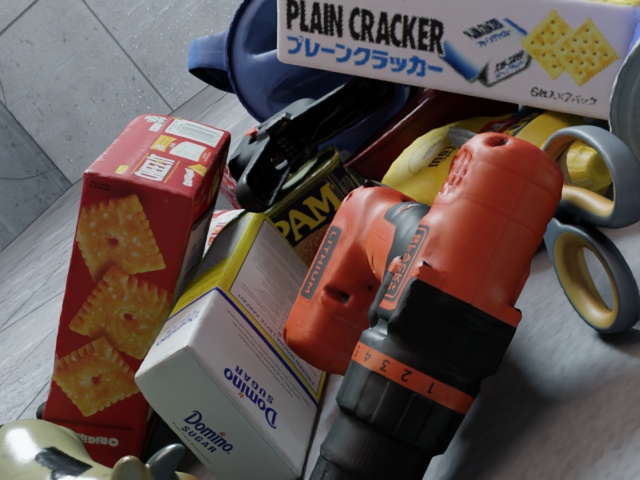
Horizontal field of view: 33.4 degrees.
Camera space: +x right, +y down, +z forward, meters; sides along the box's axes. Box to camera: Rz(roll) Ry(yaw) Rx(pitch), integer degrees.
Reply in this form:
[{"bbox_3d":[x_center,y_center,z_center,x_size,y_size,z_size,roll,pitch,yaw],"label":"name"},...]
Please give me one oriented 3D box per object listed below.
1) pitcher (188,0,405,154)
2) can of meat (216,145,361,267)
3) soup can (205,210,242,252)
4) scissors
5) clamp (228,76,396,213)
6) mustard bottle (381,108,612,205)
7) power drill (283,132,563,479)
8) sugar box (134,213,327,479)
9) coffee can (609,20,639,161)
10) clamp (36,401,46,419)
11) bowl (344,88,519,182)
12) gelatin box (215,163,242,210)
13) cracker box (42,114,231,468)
[{"bbox_3d":[0.000,-0.135,0.900,0.145,0.149,0.242,-44,-8,4],"label":"pitcher"},{"bbox_3d":[-0.005,0.001,0.717,0.102,0.084,0.057,-38,14,3],"label":"can of meat"},{"bbox_3d":[-0.067,0.008,0.887,0.068,0.068,0.102,-43,15,-16],"label":"soup can"},{"bbox_3d":[0.101,-0.012,0.498,0.016,0.096,0.202,-13,5,-10],"label":"scissors"},{"bbox_3d":[-0.027,-0.058,0.702,0.120,0.039,0.172,-38,10,-19],"label":"clamp"},{"bbox_3d":[0.105,-0.036,0.611,0.096,0.058,0.192,-43,15,-15],"label":"mustard bottle"},{"bbox_3d":[0.032,0.041,0.500,0.184,0.057,0.188,-62,12,-3],"label":"power drill"},{"bbox_3d":[-0.039,0.059,0.604,0.048,0.093,0.176,-33,15,23],"label":"sugar box"},{"bbox_3d":[0.186,-0.081,0.454,0.103,0.102,0.140,-28,17,37],"label":"coffee can"},{"bbox_3d":[-0.135,0.077,0.902,0.210,0.036,0.164,-27,19,35],"label":"clamp"},{"bbox_3d":[0.091,-0.084,0.775,0.162,0.055,0.162,-41,5,4],"label":"bowl"},{"bbox_3d":[-0.085,-0.038,1.028,0.030,0.089,0.073,-36,14,12],"label":"gelatin box"},{"bbox_3d":[-0.121,0.039,0.687,0.164,0.072,0.214,-82,7,-71],"label":"cracker box"}]
